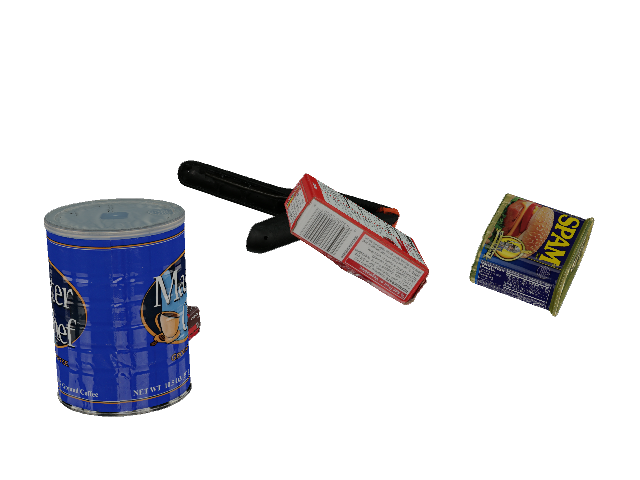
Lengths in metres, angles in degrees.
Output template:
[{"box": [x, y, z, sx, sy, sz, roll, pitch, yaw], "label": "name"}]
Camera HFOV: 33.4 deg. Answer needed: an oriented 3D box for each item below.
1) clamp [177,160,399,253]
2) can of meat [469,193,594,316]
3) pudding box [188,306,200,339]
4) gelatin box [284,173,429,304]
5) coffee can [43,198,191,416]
[{"box": [-0.012, -0.021, 0.972, 0.209, 0.036, 0.165, 9, 21, -27], "label": "clamp"}, {"box": [0.193, 0.010, 0.976, 0.084, 0.057, 0.102, 20, 47, 18], "label": "can of meat"}, {"box": [-0.215, 0.107, 1.301, 0.114, 0.039, 0.090, 1, 15, 16], "label": "pudding box"}, {"box": [0.022, -0.002, 0.673, 0.089, 0.030, 0.073, 32, 10, -12], "label": "gelatin box"}, {"box": [-0.151, 0.047, 0.803, 0.103, 0.140, 0.103, 0, 15, 0], "label": "coffee can"}]
